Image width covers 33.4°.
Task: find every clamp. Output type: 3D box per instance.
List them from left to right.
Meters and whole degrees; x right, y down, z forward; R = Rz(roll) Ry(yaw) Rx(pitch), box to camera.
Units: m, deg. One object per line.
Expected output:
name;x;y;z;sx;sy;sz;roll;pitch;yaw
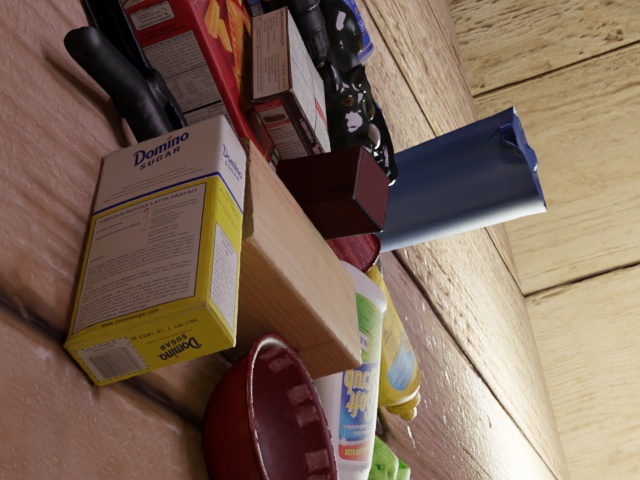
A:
clamp;-0.132;-0.115;0.772;0.171;0.039;0.120;62;16;-44

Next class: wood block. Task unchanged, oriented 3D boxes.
wood block;-0.048;0.026;0.805;0.206;0.091;0.090;54;25;-51

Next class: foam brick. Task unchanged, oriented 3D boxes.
foam brick;0.008;-0.035;0.845;0.051;0.078;0.053;46;45;-48

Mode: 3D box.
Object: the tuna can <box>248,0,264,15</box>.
tuna can;-0.065;-0.255;1.176;0.086;0.034;0.086;-18;90;-75

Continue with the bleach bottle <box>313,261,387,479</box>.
bleach bottle;0.014;0.149;0.912;0.102;0.068;0.251;43;41;-50

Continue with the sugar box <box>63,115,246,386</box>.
sugar box;-0.096;0.001;0.660;0.176;0.093;0.048;-89;157;-50

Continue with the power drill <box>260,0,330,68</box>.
power drill;-0.061;-0.251;0.975;0.188;0.057;0.184;31;-36;60

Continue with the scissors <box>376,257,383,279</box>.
scissors;0.068;0.079;1.249;0.096;0.016;0.202;130;-55;-76

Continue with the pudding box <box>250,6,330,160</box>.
pudding box;-0.026;-0.124;0.883;0.090;0.039;0.113;60;18;-44

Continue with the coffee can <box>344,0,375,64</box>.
coffee can;-0.007;-0.269;1.266;0.102;0.103;0.140;-78;147;-61

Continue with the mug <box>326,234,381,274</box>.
mug;-0.007;0.001;1.015;0.117;0.093;0.081;-50;123;-31

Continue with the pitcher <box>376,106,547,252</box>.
pitcher;0.152;-0.060;1.319;0.145;0.243;0.149;-72;142;-65

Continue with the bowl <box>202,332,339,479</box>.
bowl;-0.040;0.150;0.763;0.162;0.055;0.162;-18;90;-75

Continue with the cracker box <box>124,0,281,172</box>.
cracker box;-0.080;-0.124;0.899;0.164;0.072;0.213;-77;147;-62

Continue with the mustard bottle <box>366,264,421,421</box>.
mustard bottle;0.065;0.122;1.158;0.191;0.058;0.096;64;29;-28
